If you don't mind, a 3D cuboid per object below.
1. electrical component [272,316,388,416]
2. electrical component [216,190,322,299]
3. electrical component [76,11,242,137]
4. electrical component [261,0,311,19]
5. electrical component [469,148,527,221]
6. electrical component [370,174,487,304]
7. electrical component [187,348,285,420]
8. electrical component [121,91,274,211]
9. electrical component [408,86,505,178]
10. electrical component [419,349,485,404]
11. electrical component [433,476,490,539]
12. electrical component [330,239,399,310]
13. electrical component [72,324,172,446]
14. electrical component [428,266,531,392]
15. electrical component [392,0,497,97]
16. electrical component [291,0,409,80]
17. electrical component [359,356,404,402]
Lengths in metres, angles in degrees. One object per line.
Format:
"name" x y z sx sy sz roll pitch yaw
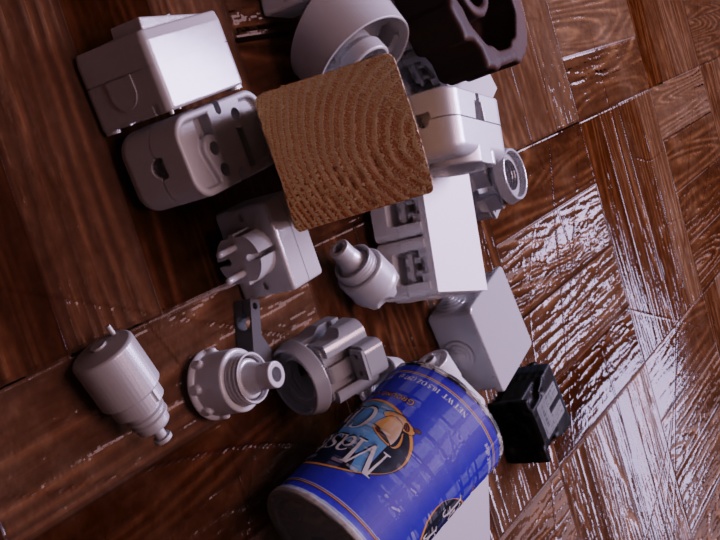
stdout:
"electrical component" -0.027 0.070 0.776 0.057 0.078 0.058 -28 108 -37
"electrical component" -0.074 -0.012 0.751 0.077 0.047 0.065 -33 108 -55
"electrical component" -0.126 -0.133 0.698 0.096 0.062 0.061 -37 111 -54
"electrical component" -0.064 -0.236 0.837 0.077 0.047 0.065 -16 94 -57
"electrical component" 0.130 -0.090 1.074 0.078 0.057 0.058 58 38 -27
"electrical component" 0.052 -0.050 0.939 0.089 0.062 0.150 0 80 -56
"electrical component" -0.078 0.072 0.703 0.048 0.062 0.048 24 61 -51
"electrical component" -0.108 -0.078 0.710 0.095 0.059 0.053 -37 111 -54
"electrical component" 0.077 -0.111 0.887 0.095 0.054 0.059 0 80 -56
"electrical component" 0.076 0.103 0.946 0.065 0.044 0.044 57 38 -21
"electrical component" 0.056 0.197 0.871 0.109 0.056 0.108 25 60 -51
"electrical component" 0.000 0.000 0.862 0.062 0.043 0.043 46 45 -38
"electrical component" -0.136 0.072 0.637 0.078 0.040 0.040 61 37 -24
"electrical component" 0.112 0.057 1.007 0.099 0.048 0.099 -47 119 -51
"electrical component" 0.059 -0.199 0.997 0.150 0.062 0.089 58 38 -28
"electrical component" -0.011 -0.185 0.861 0.064 0.099 0.099 50 27 20
"electrical component" 0.032 0.099 0.869 0.055 0.066 0.048 31 90 -38
